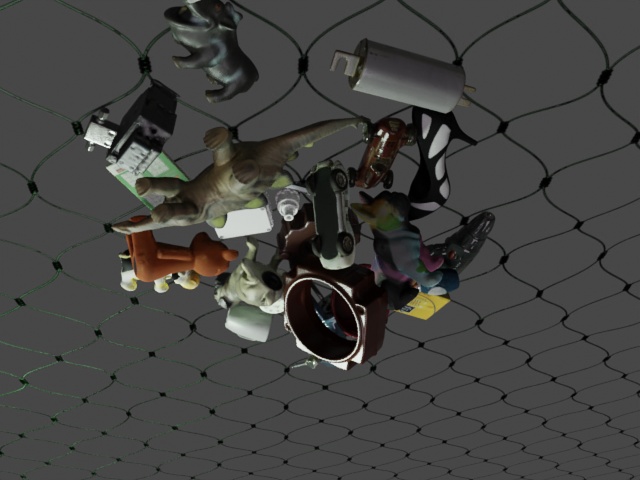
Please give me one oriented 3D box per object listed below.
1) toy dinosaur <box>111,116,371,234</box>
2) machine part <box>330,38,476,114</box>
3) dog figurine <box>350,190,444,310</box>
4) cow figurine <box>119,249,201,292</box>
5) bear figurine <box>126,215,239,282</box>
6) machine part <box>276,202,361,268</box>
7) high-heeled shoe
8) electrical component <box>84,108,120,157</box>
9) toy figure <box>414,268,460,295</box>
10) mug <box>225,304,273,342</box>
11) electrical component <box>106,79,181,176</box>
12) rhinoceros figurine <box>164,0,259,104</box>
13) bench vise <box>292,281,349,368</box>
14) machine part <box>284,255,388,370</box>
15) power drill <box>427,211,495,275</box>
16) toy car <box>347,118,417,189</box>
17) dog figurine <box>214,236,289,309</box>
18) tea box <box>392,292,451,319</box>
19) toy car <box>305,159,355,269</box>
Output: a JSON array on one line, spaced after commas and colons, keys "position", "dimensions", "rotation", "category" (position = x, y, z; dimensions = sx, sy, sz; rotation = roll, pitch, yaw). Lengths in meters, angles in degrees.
[{"position": [-0.132, -0.111, 0.899], "dimensions": [0.472, 0.105, 0.198], "rotation": [-24, 170, 6], "category": "toy dinosaur"}, {"position": [0.135, -0.254, 0.837], "dimensions": [0.243, 0.079, 0.079], "rotation": [11, 136, -16], "category": "machine part"}, {"position": [0.128, 0.009, 1.041], "dimensions": [0.219, 0.108, 0.191], "rotation": [47, 122, -4], "category": "dog figurine"}, {"position": [-0.339, 0.057, 1.144], "dimensions": [0.167, 0.068, 0.098], "rotation": [4, 132, -12], "category": "cow figurine"}, {"position": [-0.273, 0.016, 1.072], "dimensions": [0.196, 0.132, 0.120], "rotation": [-11, 166, -24], "category": "bear figurine"}, {"position": [-0.002, -0.003, 1.110], "dimensions": [0.179, 0.056, 0.179], "rotation": [-8, 140, -6], "category": "machine part"}, {"position": [0.175, -0.132, 0.980], "dimensions": [0.145, 0.086, 0.248], "rotation": [18, 129, -20], "category": "high-heeled shoe"}, {"position": [-0.359, -0.179, 0.905], "dimensions": [0.063, 0.021, 0.094], "rotation": [20, 132, -26], "category": "electrical component"}, {"position": [0.216, 0.091, 1.145], "dimensions": [0.155, 0.058, 0.064], "rotation": [-7, 121, 0], "category": "toy figure"}, {"position": [-0.178, 0.203, 1.322], "dimensions": [0.107, 0.081, 0.109], "rotation": [18, 138, -10], "category": "mug"}, {"position": [-0.277, -0.169, 0.841], "dimensions": [0.058, 0.134, 0.115], "rotation": [29, 128, -29], "category": "electrical component"}, {"position": [-0.156, -0.286, 0.769], "dimensions": [0.112, 0.073, 0.190], "rotation": [-17, 138, 15], "category": "rhinoceros figurine"}, {"position": [0.003, 0.169, 1.235], "dimensions": [0.129, 0.223, 0.240], "rotation": [-6, 122, 56], "category": "bench vise"}, {"position": [0.025, 0.140, 1.057], "dimensions": [0.201, 0.087, 0.201], "rotation": [19, 119, 32], "category": "machine part"}, {"position": [0.243, 0.014, 1.161], "dimensions": [0.207, 0.086, 0.231], "rotation": [-3, 142, -15], "category": "power drill"}, {"position": [0.104, -0.142, 0.955], "dimensions": [0.089, 0.053, 0.202], "rotation": [0, 152, -12], "category": "toy car"}, {"position": [-0.158, 0.113, 1.153], "dimensions": [0.121, 0.172, 0.190], "rotation": [30, 121, -20], "category": "dog figurine"}, {"position": [0.212, 0.121, 1.277], "dimensions": [0.169, 0.068, 0.098], "rotation": [17, 133, -25], "category": "tea box"}, {"position": [0.021, -0.047, 0.986], "dimensions": [0.074, 0.201, 0.056], "rotation": [-7, 178, 40], "category": "toy car"}]
